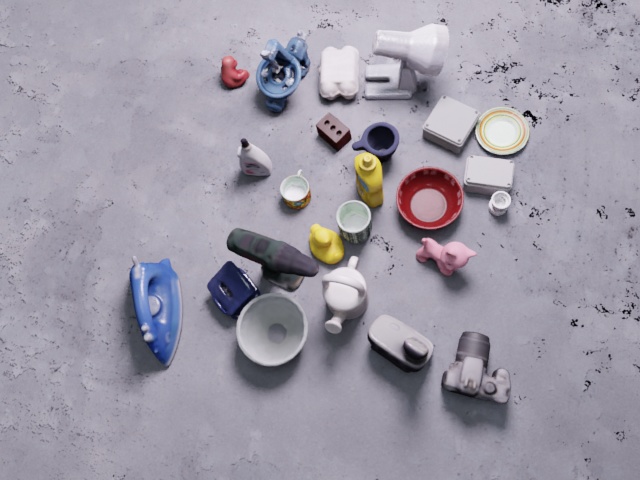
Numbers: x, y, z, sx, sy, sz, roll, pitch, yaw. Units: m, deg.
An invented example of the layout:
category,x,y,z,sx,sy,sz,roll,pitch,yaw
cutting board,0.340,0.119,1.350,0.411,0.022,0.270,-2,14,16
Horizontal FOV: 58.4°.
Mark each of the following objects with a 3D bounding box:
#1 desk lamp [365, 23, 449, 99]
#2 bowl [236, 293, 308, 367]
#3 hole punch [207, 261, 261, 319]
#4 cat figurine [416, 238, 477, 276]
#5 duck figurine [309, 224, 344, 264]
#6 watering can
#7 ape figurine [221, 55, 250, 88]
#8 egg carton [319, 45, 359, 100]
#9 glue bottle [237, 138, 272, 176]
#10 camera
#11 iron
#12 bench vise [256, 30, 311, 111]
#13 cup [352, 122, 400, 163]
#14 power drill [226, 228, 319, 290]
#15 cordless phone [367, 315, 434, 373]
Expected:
category,x,y,z,sx,sy,sz,roll,pitch,yaw
desk lamp,0.209,-0.442,1.418,0.203,0.214,0.118,0,73,7
bowl,-0.105,0.210,1.326,0.167,0.075,0.167,-2,73,6
hole punch,-0.209,0.120,1.357,0.101,0.091,0.108,-40,72,-6
cat figurine,0.288,0.030,1.313,0.127,0.118,0.067,27,78,14
duck figurine,0.013,0.005,1.370,0.077,0.086,0.104,-37,72,-5
watering can,0.055,0.120,1.272,0.101,0.194,0.173,-7,72,5
ape figurine,-0.237,-0.460,1.540,0.076,0.092,0.077,-39,72,-6
egg carton,0.050,-0.443,1.513,0.107,0.069,0.150,-2,73,6
glue bottle,-0.170,-0.208,1.411,0.078,0.173,0.037,0,73,7
camera,0.344,0.273,1.239,0.143,0.101,0.137,11,74,10
iron,-0.395,0.163,1.339,0.118,0.141,0.258,-14,72,2
bench vise,-0.103,-0.462,1.458,0.121,0.220,0.207,6,74,9
cup,0.139,-0.229,1.423,0.117,0.095,0.091,-14,72,2
power drill,-0.094,0.048,1.304,0.229,0.208,0.076,22,77,13
cordless phone,0.173,0.216,1.233,0.147,0.185,0.094,29,78,15
